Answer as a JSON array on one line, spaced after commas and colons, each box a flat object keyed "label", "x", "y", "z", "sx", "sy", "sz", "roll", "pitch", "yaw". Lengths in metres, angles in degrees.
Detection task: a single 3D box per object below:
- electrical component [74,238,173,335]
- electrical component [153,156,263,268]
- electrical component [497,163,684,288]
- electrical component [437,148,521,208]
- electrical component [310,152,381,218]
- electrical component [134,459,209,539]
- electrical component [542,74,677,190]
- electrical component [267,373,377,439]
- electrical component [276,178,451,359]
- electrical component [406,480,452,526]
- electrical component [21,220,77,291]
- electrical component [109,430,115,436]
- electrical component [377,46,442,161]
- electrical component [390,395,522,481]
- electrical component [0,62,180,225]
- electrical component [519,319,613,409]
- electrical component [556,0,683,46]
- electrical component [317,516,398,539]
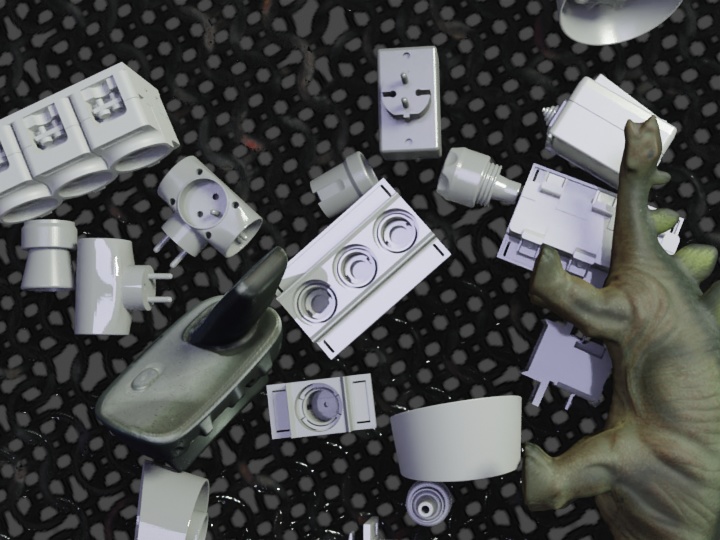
[{"label": "electrical component", "x": -0.190, "y": 0.014, "z": 0.870, "sx": 0.079, "sy": 0.044, "sz": 0.077, "roll": 0, "pitch": 86, "yaw": 7}, {"label": "electrical component", "x": -0.133, "y": -0.038, "z": 0.866, "sx": 0.077, "sy": 0.044, "sz": 0.079, "roll": 42, "pitch": 91, "yaw": 8}, {"label": "electrical component", "x": 0.175, "y": -0.025, "z": 0.817, "sx": 0.121, "sy": 0.063, "sz": 0.078, "roll": 22, "pitch": 89, "yaw": 8}, {"label": "electrical component", "x": 0.094, "y": -0.069, "z": 0.841, "sx": 0.062, "sy": 0.043, "sz": 0.043, "roll": 19, "pitch": 88, "yaw": 7}, {"label": "electrical component", "x": -0.011, "y": -0.067, "z": 0.857, "sx": 0.046, "sy": 0.040, "sz": 0.040, "roll": -27, "pitch": 83, "yaw": 11}, {"label": "electrical component", "x": -0.152, "y": 0.199, "z": 0.827, "sx": 0.064, "sy": 0.099, "sz": 0.099, "roll": 11, "pitch": 87, "yaw": 2}, {"label": "electrical component", "x": 0.186, "y": -0.106, "z": 0.823, "sx": 0.096, "sy": 0.062, "sz": 0.061, "roll": 32, "pitch": 91, "yaw": 8}, {"label": "electrical component", "x": -0.028, "y": 0.105, "z": 0.833, "sx": 0.081, "sy": 0.064, "sz": 0.042, "roll": -7, "pitch": 84, "yaw": 6}, {"label": "electrical component", "x": 0.000, "y": 0.000, "z": 0.837, "sx": 0.121, "sy": 0.063, "sz": 0.078, "roll": -41, "pitch": 82, "yaw": 3}, {"label": "electrical component", "x": 0.052, "y": 0.178, "z": 0.818, "sx": 0.035, "sy": 0.061, "sz": 0.035, "roll": -1, "pitch": 86, "yaw": 7}, {"label": "electrical component", "x": -0.254, "y": -0.011, "z": 0.880, "sx": 0.045, "sy": 0.045, "sz": 0.055, "roll": -2, "pitch": 85, "yaw": 7}, {"label": "electrical component", "x": -0.169, "y": 0.113, "z": 0.861, "sx": 0.062, "sy": 0.048, "sz": 0.048, "roll": 9, "pitch": 87, "yaw": 0}, {"label": "electrical component", "x": 0.037, "y": -0.133, "z": 0.836, "sx": 0.047, "sy": 0.076, "sz": 0.083, "roll": -2, "pitch": 86, "yaw": 7}, {"label": "electrical component", "x": 0.073, "y": 0.122, "z": 0.802, "sx": 0.099, "sy": 0.099, "sz": 0.064, "roll": -5, "pitch": 91, "yaw": 7}, {"label": "electrical component", "x": -0.231, "y": -0.096, "z": 0.861, "sx": 0.150, "sy": 0.089, "sz": 0.061, "roll": -24, "pitch": 83, "yaw": 5}, {"label": "electrical component", "x": 0.161, "y": 0.070, "z": 0.823, "sx": 0.064, "sy": 0.042, "sz": 0.081, "roll": 23, "pitch": 90, "yaw": 5}, {"label": "electrical component", "x": 0.195, "y": -0.220, "z": 0.815, "sx": 0.099, "sy": 0.099, "sz": 0.064, "roll": -13, "pitch": 78, "yaw": 6}, {"label": "electrical component", "x": -0.004, "y": 0.233, "z": 0.831, "sx": 0.064, "sy": 0.042, "sz": 0.081, "roll": 0, "pitch": 85, "yaw": 9}]
